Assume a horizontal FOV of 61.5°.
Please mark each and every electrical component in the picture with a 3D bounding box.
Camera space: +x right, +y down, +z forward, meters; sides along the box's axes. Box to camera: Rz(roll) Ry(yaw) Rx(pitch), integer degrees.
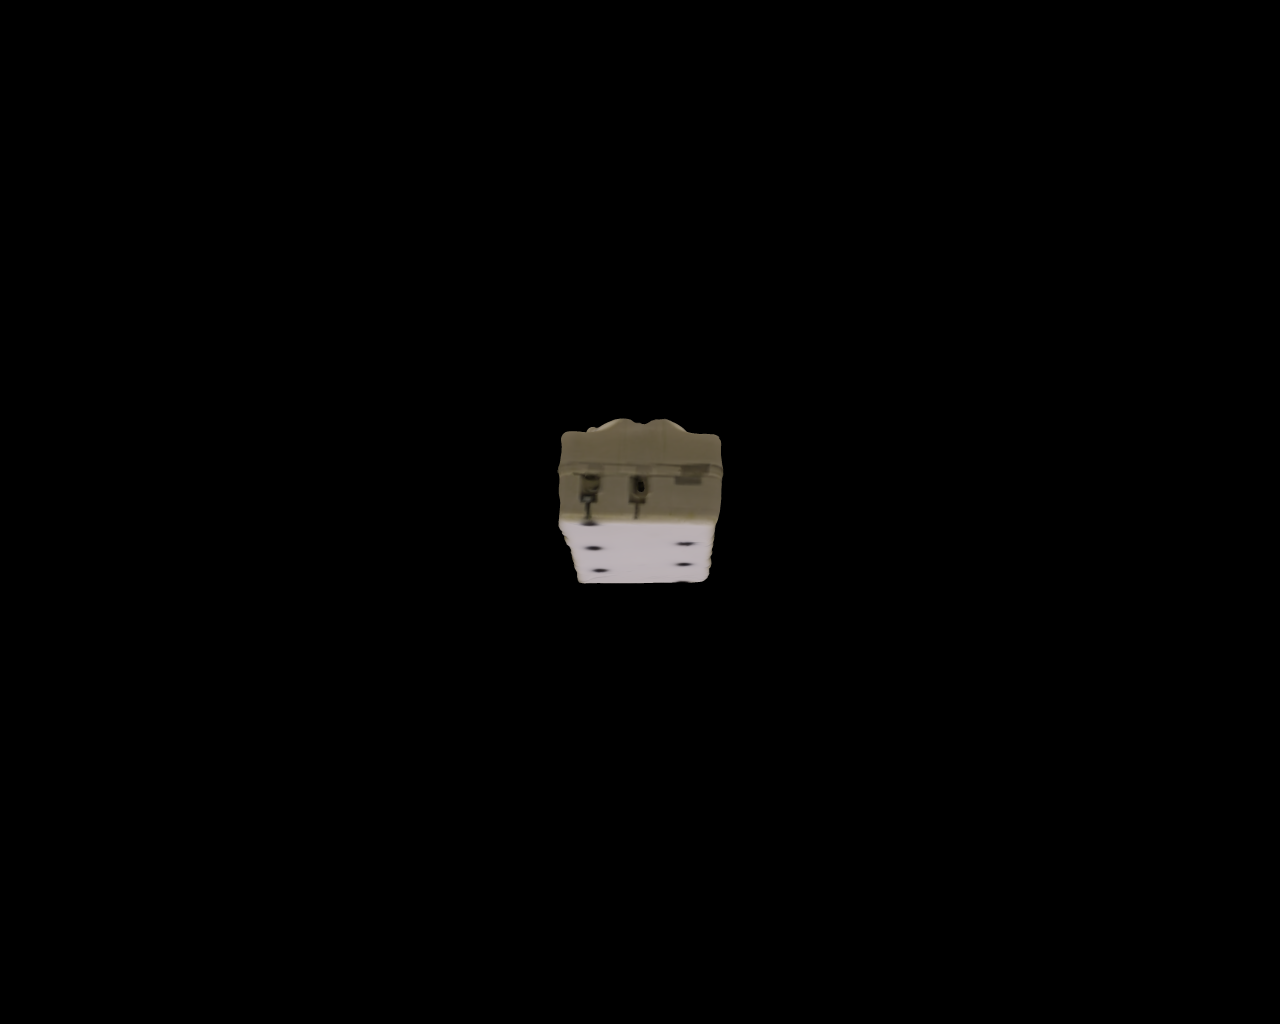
[{"bbox_3d":[0.001,-0.003,0.650,0.089,0.062,0.150,0,-17,0],"label":"electrical component"}]
